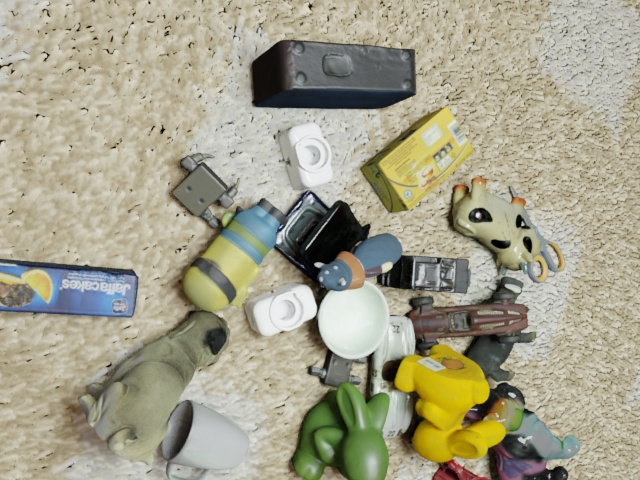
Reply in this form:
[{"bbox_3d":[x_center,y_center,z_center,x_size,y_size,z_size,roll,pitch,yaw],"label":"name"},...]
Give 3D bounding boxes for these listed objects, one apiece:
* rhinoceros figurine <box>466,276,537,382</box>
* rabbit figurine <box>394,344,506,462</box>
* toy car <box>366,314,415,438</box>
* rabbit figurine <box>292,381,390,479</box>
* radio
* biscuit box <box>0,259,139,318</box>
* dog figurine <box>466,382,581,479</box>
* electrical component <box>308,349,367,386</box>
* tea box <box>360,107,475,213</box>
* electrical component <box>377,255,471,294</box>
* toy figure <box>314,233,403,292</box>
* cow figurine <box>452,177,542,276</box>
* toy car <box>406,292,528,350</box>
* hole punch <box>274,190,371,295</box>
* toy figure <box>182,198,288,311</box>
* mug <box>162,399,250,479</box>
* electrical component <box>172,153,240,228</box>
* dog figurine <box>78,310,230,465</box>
[{"bbox_3d":[0.318,0.159,0.964,0.112,0.073,0.190,28,81,-9],"label":"rhinoceros figurine"},{"bbox_3d":[0.200,0.269,0.831,0.122,0.163,0.173,-7,113,-50],"label":"rabbit figurine"},{"bbox_3d":[0.115,0.223,0.880,0.073,0.056,0.201,3,88,-23],"label":"toy car"},{"bbox_3d":[0.054,0.296,0.792,0.121,0.170,0.159,20,82,-22],"label":"rabbit figurine"},{"bbox_3d":[0.024,-0.242,0.806,0.229,0.131,0.073,-6,94,-23],"label":"radio"},{"bbox_3d":[-0.340,0.061,0.685,0.202,0.063,0.059,6,89,-23],"label":"biscuit box"},{"bbox_3d":[0.326,0.353,0.933,0.219,0.109,0.191,26,88,-23],"label":"dog figurine"},{"bbox_3d":[0.029,0.202,0.862,0.094,0.021,0.063,16,83,-21],"label":"electrical component"},{"bbox_3d":[0.164,-0.133,0.898,0.169,0.068,0.098,-39,103,-17],"label":"tea box"},{"bbox_3d":[0.177,0.054,0.877,0.134,0.115,0.058,5,90,-21],"label":"electrical component"},{"bbox_3d":[0.058,0.038,0.796,0.154,0.064,0.057,-27,111,-32],"label":"toy figure"},{"bbox_3d":[0.319,-0.016,0.955,0.195,0.085,0.127,23,74,-24],"label":"cow figurine"},{"bbox_3d":[0.247,0.135,0.902,0.202,0.053,0.089,-4,81,6],"label":"toy car"},{"bbox_3d":[-0.002,-0.003,0.828,0.142,0.092,0.115,-54,138,-17],"label":"hole punch"},{"bbox_3d":[-0.123,0.018,0.760,0.180,0.082,0.089,-52,147,-6],"label":"toy figure"},{"bbox_3d":[-0.159,0.291,0.752,0.107,0.081,0.109,28,78,-29],"label":"mug"},{"bbox_3d":[-0.164,-0.077,0.774,0.102,0.045,0.078,40,103,-15],"label":"electrical component"},{"bbox_3d":[-0.194,0.174,0.693,0.190,0.172,0.121,-42,116,-10],"label":"dog figurine"}]
